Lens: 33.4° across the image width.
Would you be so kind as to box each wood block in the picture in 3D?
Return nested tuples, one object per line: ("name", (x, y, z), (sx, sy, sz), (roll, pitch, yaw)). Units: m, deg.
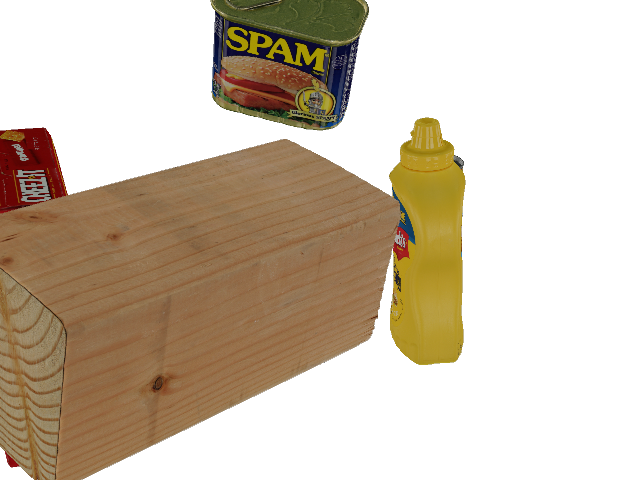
("wood block", (-0.065, 0.025, 0.517), (0.090, 0.091, 0.205), (32, 34, 33))

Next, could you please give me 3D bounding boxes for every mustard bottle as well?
("mustard bottle", (0.084, -0.004, 0.845), (0.058, 0.192, 0.096), (-4, 26, -4))

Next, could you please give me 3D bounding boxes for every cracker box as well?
("cracker box", (-0.227, 0.039, 0.830), (0.072, 0.214, 0.164), (-7, 27, -18))

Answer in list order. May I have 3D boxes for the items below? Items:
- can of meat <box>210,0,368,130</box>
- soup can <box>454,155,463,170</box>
("can of meat", (-0.024, -0.128, 0.729), (0.102, 0.057, 0.084), (15, -42, 5))
("soup can", (0.133, -0.045, 1.259), (0.068, 0.102, 0.068), (-1, 25, 0))
